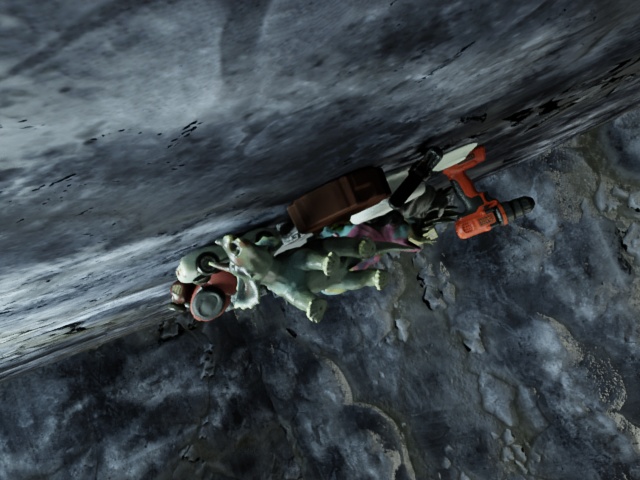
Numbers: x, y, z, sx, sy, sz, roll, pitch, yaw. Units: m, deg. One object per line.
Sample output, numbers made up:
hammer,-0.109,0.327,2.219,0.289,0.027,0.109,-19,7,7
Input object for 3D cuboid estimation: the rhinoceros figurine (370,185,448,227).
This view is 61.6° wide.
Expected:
rhinoceros figurine,0.207,-0.076,1.241,0.190,0.111,0.073,-17,-144,-13

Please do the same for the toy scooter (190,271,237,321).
toy scooter,-0.203,0.079,1.114,0.184,0.075,0.135,-56,-166,-2

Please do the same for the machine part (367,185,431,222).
machine part,0.165,-0.079,1.340,0.243,0.079,0.079,-24,176,10

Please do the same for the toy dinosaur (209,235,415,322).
toy dinosaur,-0.010,0.045,0.946,0.192,0.131,0.404,14,-168,37

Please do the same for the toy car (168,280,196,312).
toy car,-0.285,0.106,1.158,0.053,0.089,0.202,15,176,-2

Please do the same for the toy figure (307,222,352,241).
toy figure,-0.003,-0.005,1.231,0.180,0.089,0.082,-28,-145,-4

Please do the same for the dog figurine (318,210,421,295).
dog figurine,0.105,0.027,1.171,0.219,0.191,0.109,0,-161,-21

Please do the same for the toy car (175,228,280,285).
toy car,-0.162,0.026,0.973,0.202,0.056,0.073,-23,170,-29

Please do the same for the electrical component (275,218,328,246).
electrical component,-0.046,-0.022,1.060,0.075,0.047,0.119,-19,173,-44

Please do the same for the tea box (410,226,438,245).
tea box,0.286,-0.066,1.633,0.098,0.068,0.170,-25,-141,13

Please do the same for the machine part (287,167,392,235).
machine part,0.035,-0.063,0.896,0.179,0.056,0.179,-24,176,-2

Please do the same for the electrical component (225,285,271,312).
electrical component,-0.184,0.126,1.315,0.115,0.058,0.134,-26,178,-2

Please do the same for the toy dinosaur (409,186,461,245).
toy dinosaur,0.267,-0.066,1.426,0.199,0.105,0.471,-22,-163,24

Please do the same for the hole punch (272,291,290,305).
hole punch,-0.100,0.077,1.370,0.092,0.142,0.116,8,-150,26
